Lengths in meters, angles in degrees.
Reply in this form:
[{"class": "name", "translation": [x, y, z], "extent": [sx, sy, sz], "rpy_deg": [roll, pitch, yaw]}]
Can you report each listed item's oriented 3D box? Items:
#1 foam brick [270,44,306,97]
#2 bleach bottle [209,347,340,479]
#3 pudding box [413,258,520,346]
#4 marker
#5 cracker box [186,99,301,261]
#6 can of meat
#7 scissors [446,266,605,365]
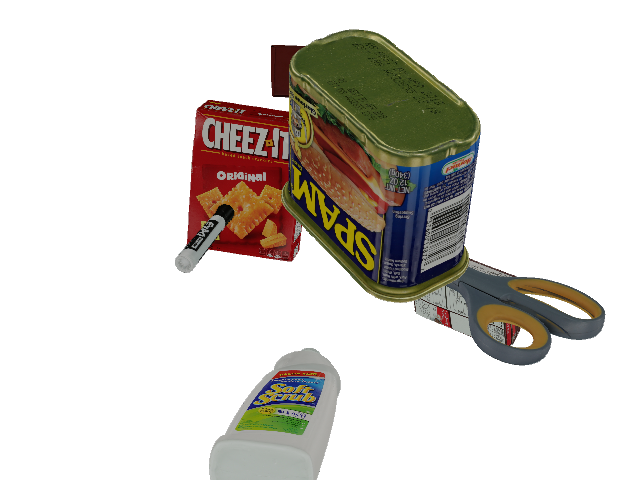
[{"class": "foam brick", "translation": [-0.011, -0.170, 1.079], "extent": [0.078, 0.051, 0.053], "rpy_deg": [1, 12, -5]}, {"class": "bleach bottle", "translation": [-0.037, 0.174, 1.092], "extent": [0.102, 0.068, 0.250], "rpy_deg": [4, 19, 6]}, {"class": "pudding box", "translation": [0.148, 0.056, 1.091], "extent": [0.114, 0.039, 0.090], "rpy_deg": [20, -33, 26]}, {"class": "marker", "translation": [-0.110, -0.004, 1.036], "extent": [0.020, 0.020, 0.121], "rpy_deg": [0, 26, 17]}, {"class": "cracker box", "translation": [-0.105, -0.085, 1.567], "extent": [0.164, 0.214, 0.072], "rpy_deg": [9, 21, 7]}, {"class": "can of meat", "translation": [0.026, -0.036, 0.491], "extent": [0.057, 0.084, 0.102], "rpy_deg": [-24, 49, -25]}, {"class": "scissors", "translation": [0.089, 0.034, 0.722], "extent": [0.202, 0.016, 0.096], "rpy_deg": [17, 35, 28]}]
